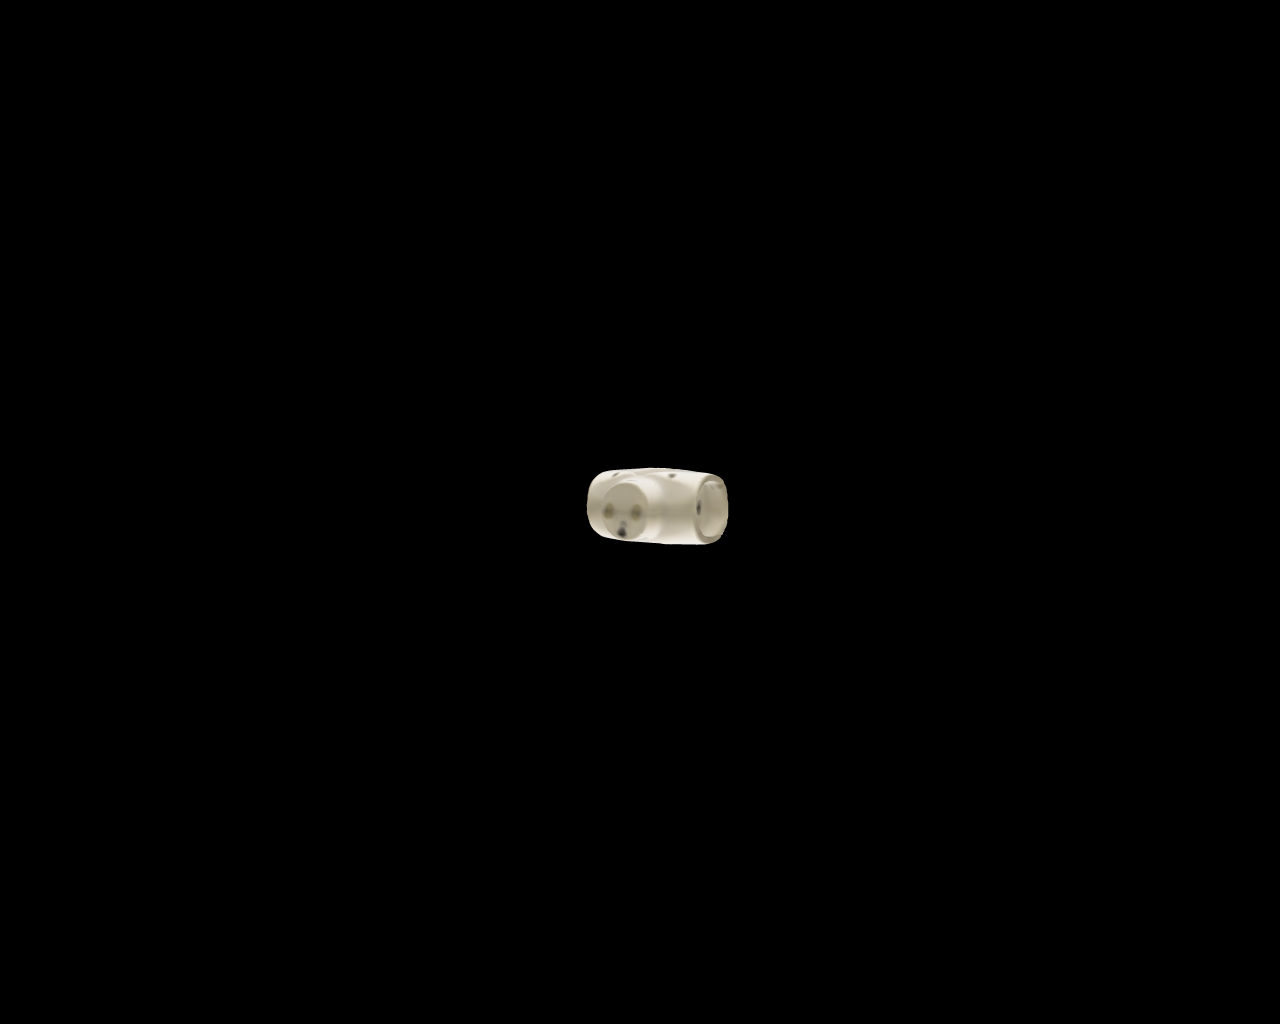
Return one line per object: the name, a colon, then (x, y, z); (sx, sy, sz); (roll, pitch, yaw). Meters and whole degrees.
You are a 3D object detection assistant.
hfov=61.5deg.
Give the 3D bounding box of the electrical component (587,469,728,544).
electrical component: (0.001, -0.003, 0.650); (0.077, 0.043, 0.079); (4, 7, 33)
